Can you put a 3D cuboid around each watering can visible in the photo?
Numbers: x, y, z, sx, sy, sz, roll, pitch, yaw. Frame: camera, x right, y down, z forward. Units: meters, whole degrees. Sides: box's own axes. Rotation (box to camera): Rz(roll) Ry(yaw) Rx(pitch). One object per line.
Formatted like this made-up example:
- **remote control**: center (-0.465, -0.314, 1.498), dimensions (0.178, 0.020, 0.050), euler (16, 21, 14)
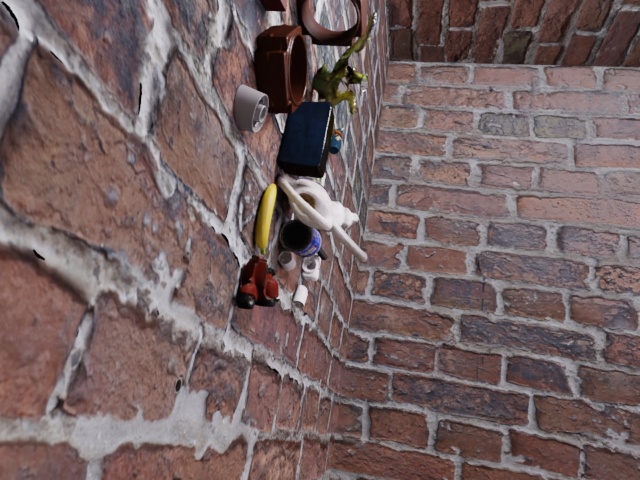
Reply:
- **watering can**: center (0.005, -0.078, 1.550), dimensions (0.345, 0.103, 0.227), euler (43, 13, -12)

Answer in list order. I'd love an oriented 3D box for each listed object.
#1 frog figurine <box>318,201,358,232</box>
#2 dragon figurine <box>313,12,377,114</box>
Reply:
- **frog figurine**: center (0.070, -0.090, 2.042), dimensions (0.159, 0.120, 0.141), euler (4, 46, 13)
- **dragon figurine**: center (0.051, -0.551, 1.713), dimensions (0.121, 0.410, 0.244), euler (21, 0, -41)
